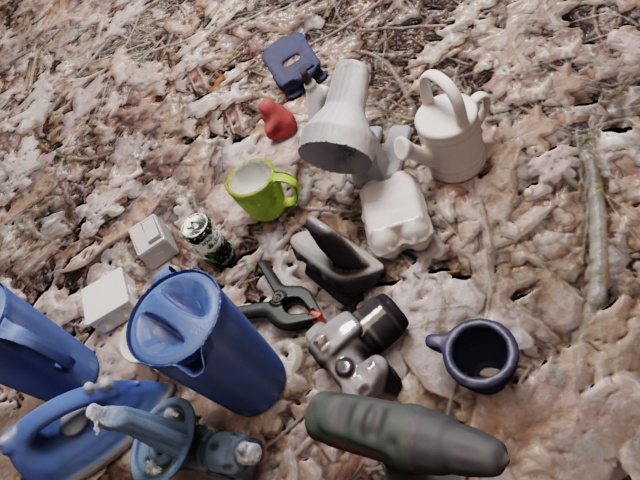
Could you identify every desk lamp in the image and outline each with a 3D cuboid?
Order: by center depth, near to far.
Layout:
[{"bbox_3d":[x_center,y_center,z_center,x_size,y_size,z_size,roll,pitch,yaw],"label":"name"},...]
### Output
[{"bbox_3d":[0.060,-0.177,0.955,0.117,0.214,0.203,4,59,26],"label":"desk lamp"}]

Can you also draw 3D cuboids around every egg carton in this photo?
[{"bbox_3d":[0.121,-0.042,0.927,0.107,0.070,0.150,-18,51,11],"label":"egg carton"}]

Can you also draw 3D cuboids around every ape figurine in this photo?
[{"bbox_3d":[-0.093,-0.249,1.154,0.075,0.092,0.078,13,63,31],"label":"ape figurine"}]

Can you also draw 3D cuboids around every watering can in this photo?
[{"bbox_3d":[0.198,-0.182,0.911,0.100,0.195,0.173,23,68,34],"label":"watering can"}]

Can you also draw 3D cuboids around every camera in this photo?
[{"bbox_3d":[0.064,0.145,0.798,0.137,0.101,0.142,-40,50,-7],"label":"camera"}]

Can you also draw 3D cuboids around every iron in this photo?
[{"bbox_3d":[-0.365,0.270,0.872,0.258,0.142,0.118,-34,50,-2],"label":"iron"}]

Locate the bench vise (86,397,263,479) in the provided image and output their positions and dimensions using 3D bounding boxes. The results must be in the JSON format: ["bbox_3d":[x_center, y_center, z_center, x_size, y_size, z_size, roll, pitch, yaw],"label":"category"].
[{"bbox_3d":[-0.184,0.252,0.753,0.207,0.220,0.121,-17,52,12],"label":"bench vise"}]

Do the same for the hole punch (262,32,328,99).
[{"bbox_3d":[-0.055,-0.376,1.228,0.108,0.091,0.101,-32,50,0],"label":"hole punch"}]

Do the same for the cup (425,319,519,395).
[{"bbox_3d":[0.197,0.157,0.734,0.117,0.095,0.092,10,62,29],"label":"cup"}]

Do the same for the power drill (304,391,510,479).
[{"bbox_3d":[0.104,0.236,0.645,0.228,0.209,0.076,7,60,28],"label":"power drill"}]

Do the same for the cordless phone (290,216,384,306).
[{"bbox_3d":[0.008,0.003,0.869,0.147,0.186,0.094,31,73,37],"label":"cordless phone"}]

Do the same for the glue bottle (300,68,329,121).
[{"bbox_3d":[0.001,-0.250,1.060,0.037,0.174,0.078,26,70,36],"label":"glue bottle"}]
